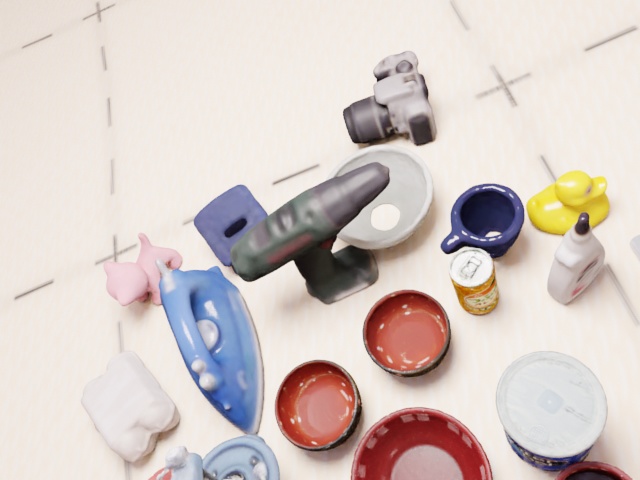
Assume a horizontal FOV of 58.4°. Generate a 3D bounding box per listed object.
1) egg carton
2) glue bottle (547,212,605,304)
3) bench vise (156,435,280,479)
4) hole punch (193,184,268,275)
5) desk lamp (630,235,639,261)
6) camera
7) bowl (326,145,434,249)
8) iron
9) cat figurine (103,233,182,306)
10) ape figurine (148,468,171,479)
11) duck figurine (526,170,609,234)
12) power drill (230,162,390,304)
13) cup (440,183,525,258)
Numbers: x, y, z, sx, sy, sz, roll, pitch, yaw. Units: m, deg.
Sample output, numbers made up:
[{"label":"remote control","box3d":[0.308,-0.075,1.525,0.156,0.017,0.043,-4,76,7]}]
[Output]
[{"label":"egg carton","box3d":[-0.275,0.238,0.829,0.150,0.070,0.107,38,81,32]},{"label":"glue bottle","box3d":[0.300,0.014,0.667,0.078,0.173,0.037,-46,58,-6]},{"label":"bench vise","box3d":[-0.089,0.305,0.634,0.121,0.220,0.207,-38,57,-1]},{"label":"hole punch","box3d":[-0.124,-0.017,0.893,0.108,0.091,0.101,-38,57,-1]},{"label":"desk lamp","box3d":[0.428,0.023,0.591,0.118,0.214,0.203,-25,58,7]},{"label":"camera","box3d":[0.103,-0.220,0.907,0.136,0.101,0.143,-17,59,12]},{"label":"bowl","box3d":[0.088,-0.052,0.841,0.167,0.075,0.167,-9,61,16]},{"label":"iron","box3d":[-0.159,0.141,0.793,0.118,0.142,0.257,-31,57,3]},{"label":"cat figurine","box3d":[-0.288,0.051,0.903,0.067,0.118,0.128,5,66,23]},{"label":"ape figurine","box3d":[-0.197,0.324,0.741,0.077,0.092,0.076,16,71,27]},{"label":"duck figurine","box3d":[0.324,-0.057,0.748,0.104,0.086,0.077,-10,61,16]},{"label":"power drill","box3d":[0.007,0.003,0.763,0.229,0.209,0.075,-26,58,6]},{"label":"cup","box3d":[0.214,-0.007,0.758,0.118,0.095,0.091,-37,57,-1]}]
